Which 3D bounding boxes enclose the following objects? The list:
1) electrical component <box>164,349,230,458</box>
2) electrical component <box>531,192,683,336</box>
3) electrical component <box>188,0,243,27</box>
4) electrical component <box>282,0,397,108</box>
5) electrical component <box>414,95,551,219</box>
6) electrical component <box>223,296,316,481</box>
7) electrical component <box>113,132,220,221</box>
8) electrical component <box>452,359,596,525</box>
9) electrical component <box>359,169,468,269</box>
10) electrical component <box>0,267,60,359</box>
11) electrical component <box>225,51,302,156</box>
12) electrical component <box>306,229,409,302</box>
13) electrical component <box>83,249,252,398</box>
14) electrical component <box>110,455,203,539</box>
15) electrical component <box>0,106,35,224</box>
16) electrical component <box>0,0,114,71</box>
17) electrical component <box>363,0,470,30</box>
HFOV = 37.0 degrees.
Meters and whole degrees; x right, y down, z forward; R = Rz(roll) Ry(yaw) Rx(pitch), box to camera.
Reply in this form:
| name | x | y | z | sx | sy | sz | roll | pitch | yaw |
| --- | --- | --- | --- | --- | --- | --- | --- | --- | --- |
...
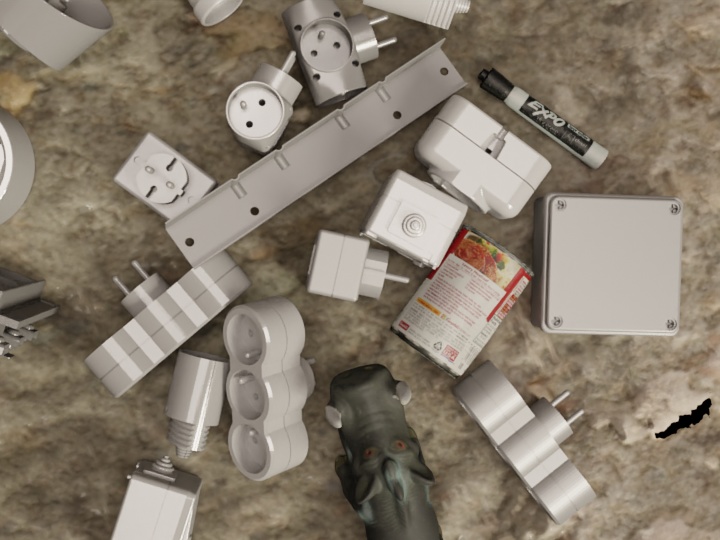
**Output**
| name | x | y | z | sx | sy | sz | roll | pitch | yaw |
| --- | --- | --- | --- | --- | --- | --- | --- | --- | --- |
| electrical component | -0.129 | 0.106 | 0.839 | 0.043 | 0.043 | 0.081 | 13 | 90 | -3 |
| electrical component | 0.194 | -0.004 | 0.849 | 0.109 | 0.056 | 0.108 | 2 | 91 | -3 |
| electrical component | -0.120 | -0.220 | 0.837 | 0.040 | 0.040 | 0.046 | -36 | 86 | -2 |
| electrical component | -0.011 | -0.177 | 0.840 | 0.079 | 0.044 | 0.077 | -21 | 91 | -7 |
| electrical component | 0.092 | -0.084 | 0.843 | 0.095 | 0.054 | 0.059 | 36 | 89 | -3 |
| electrical component | -0.061 | 0.088 | 0.836 | 0.074 | 0.052 | 0.138 | -15 | 108 | -47 |
| electrical component | -0.149 | -0.068 | 0.818 | 0.066 | 0.077 | 0.047 | 37 | 89 | -3 |
| electrical component | 0.143 | 0.125 | 0.850 | 0.074 | 0.052 | 0.138 | -38 | 93 | -2 |
| electrical component | 0.041 | -0.041 | 0.819 | 0.062 | 0.096 | 0.061 | 28 | 89 | -3 |
| electrical component | -0.277 | 0.033 | 0.790 | 0.079 | 0.121 | 0.063 | 21 | 92 | -4 |
| electrical component | -0.070 | -0.131 | 0.821 | 0.043 | 0.077 | 0.079 | 30 | 88 | -3 |
| electrical component | 0.000 | 0.000 | 0.824 | 0.076 | 0.083 | 0.047 | 12 | 90 | -4 |
| electrical component | -0.159 | 0.027 | 0.831 | 0.138 | 0.052 | 0.073 | -40 | 93 | -3 |
| electrical component | -0.155 | 0.191 | 0.829 | 0.061 | 0.062 | 0.096 | 18 | 90 | -3 |
| electrical component | -0.309 | -0.082 | 0.816 | 0.108 | 0.060 | 0.108 | 0 | 91 | -3 |
| electrical component | -0.240 | -0.199 | 0.803 | 0.064 | 0.099 | 0.099 | -45 | 93 | 4 |
| electrical component | 0.047 | -0.218 | 0.843 | 0.081 | 0.043 | 0.043 | 16 | 90 | -3 |
